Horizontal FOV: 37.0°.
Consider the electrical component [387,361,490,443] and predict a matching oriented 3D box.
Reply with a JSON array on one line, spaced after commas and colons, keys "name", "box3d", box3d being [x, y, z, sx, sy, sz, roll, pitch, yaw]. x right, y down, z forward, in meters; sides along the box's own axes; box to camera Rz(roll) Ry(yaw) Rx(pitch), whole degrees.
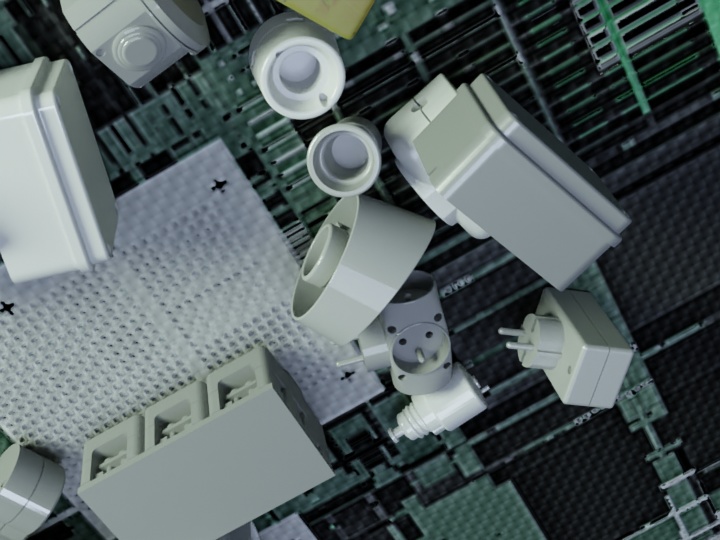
[{"name": "electrical component", "box3d": [0.055, 0.099, 0.779, 0.078, 0.040, 0.040, -34, 119, 8]}]

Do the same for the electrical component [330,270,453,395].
[{"name": "electrical component", "box3d": [0.020, 0.048, 0.743, 0.079, 0.044, 0.077, -15, 120, -3]}]

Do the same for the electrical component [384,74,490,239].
[{"name": "electrical component", "box3d": [0.062, -0.068, 0.683, 0.059, 0.053, 0.095, -41, 118, 11]}]

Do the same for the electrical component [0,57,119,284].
[{"name": "electrical component", "box3d": [-0.185, -0.059, 0.626, 0.057, 0.078, 0.113, -12, 119, -1]}]

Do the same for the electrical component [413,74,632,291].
[{"name": "electrical component", "box3d": [0.094, -0.051, 0.621, 0.113, 0.078, 0.057, 36, 109, -25]}]

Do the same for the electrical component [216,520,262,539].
[{"name": "electrical component", "box3d": [-0.100, 0.234, 0.773, 0.063, 0.121, 0.078, -18, 120, 2]}]

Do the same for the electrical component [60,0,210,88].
[{"name": "electrical component", "box3d": [-0.124, -0.145, 0.592, 0.051, 0.080, 0.080, -33, 119, 13]}]

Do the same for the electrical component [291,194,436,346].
[{"name": "electrical component", "box3d": [0.000, 0.000, 0.685, 0.064, 0.099, 0.099, 25, 110, -16]}]

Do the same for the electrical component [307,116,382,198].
[{"name": "electrical component", "box3d": [-0.006, -0.073, 0.661, 0.044, 0.065, 0.044, 2, 107, 6]}]

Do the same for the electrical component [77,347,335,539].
[{"name": "electrical component", "box3d": [-0.107, 0.130, 0.751, 0.150, 0.061, 0.089, -29, 119, 5]}]

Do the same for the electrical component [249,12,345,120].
[{"name": "electrical component", "box3d": [-0.037, -0.121, 0.640, 0.055, 0.047, 0.055, -5, 118, -9]}]

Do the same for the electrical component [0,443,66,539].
[{"name": "electrical component", "box3d": [-0.275, 0.174, 0.746, 0.074, 0.052, 0.138, 35, 106, -25]}]

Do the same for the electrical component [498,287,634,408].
[{"name": "electrical component", "box3d": [0.134, 0.051, 0.744, 0.076, 0.083, 0.047, 7, 116, -15]}]
